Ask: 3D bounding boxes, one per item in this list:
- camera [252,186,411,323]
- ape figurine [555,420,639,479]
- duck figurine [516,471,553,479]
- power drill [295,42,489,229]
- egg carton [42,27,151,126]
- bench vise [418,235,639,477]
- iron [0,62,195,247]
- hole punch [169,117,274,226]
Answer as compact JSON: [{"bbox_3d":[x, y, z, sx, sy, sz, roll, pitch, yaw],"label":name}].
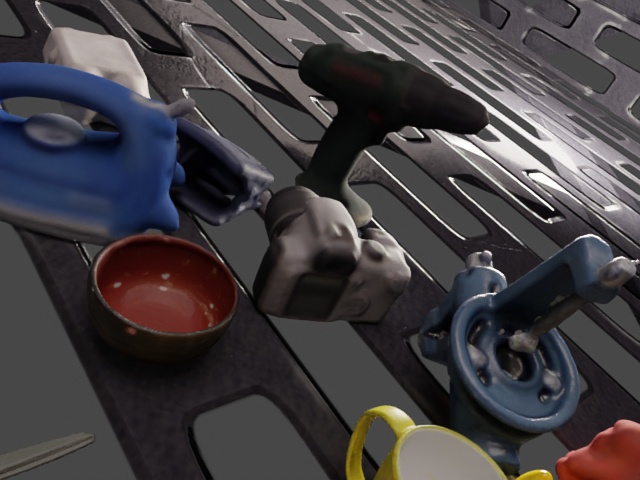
[{"bbox_3d":[0.005,0.002,0.573,0.143,0.101,0.136,8,37,-26],"label":"camera"},{"bbox_3d":[0.249,0.190,0.490,0.078,0.092,0.076,15,34,-17],"label":"ape figurine"},{"bbox_3d":[0.187,0.212,0.421,0.078,0.086,0.104,11,36,-22],"label":"duck figurine"},{"bbox_3d":[0.058,-0.121,0.682,0.229,0.208,0.076,37,34,16],"label":"power drill"},{"bbox_3d":[-0.271,-0.197,0.689,0.107,0.069,0.150,-2,42,-37],"label":"egg carton"},{"bbox_3d":[0.157,0.061,0.487,0.122,0.219,0.207,8,37,-26],"label":"bench vise"},{"bbox_3d":[-0.240,-0.095,0.500,0.259,0.141,0.118,14,35,-19],"label":"iron"},{"bbox_3d":[-0.110,-0.085,0.623,0.108,0.091,0.101,36,34,14],"label":"hole punch"}]
